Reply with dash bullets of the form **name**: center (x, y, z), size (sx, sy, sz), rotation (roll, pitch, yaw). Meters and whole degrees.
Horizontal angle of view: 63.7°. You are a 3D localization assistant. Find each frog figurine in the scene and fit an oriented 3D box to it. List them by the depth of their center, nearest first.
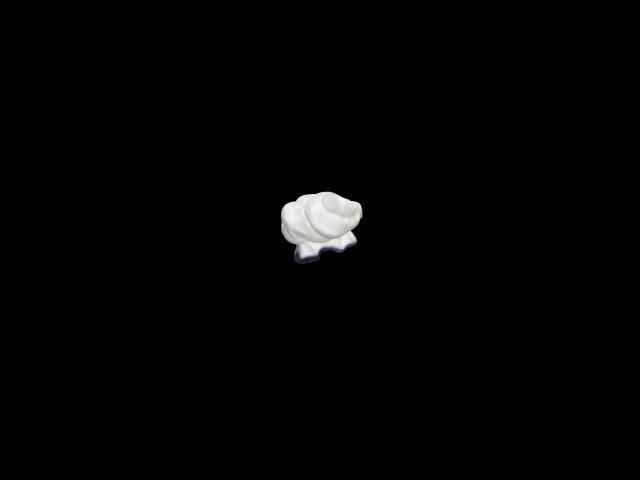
- **frog figurine**: center (0.003, -0.043, 0.850), size (0.137, 0.125, 0.156), rotation (0, -30, 0)
